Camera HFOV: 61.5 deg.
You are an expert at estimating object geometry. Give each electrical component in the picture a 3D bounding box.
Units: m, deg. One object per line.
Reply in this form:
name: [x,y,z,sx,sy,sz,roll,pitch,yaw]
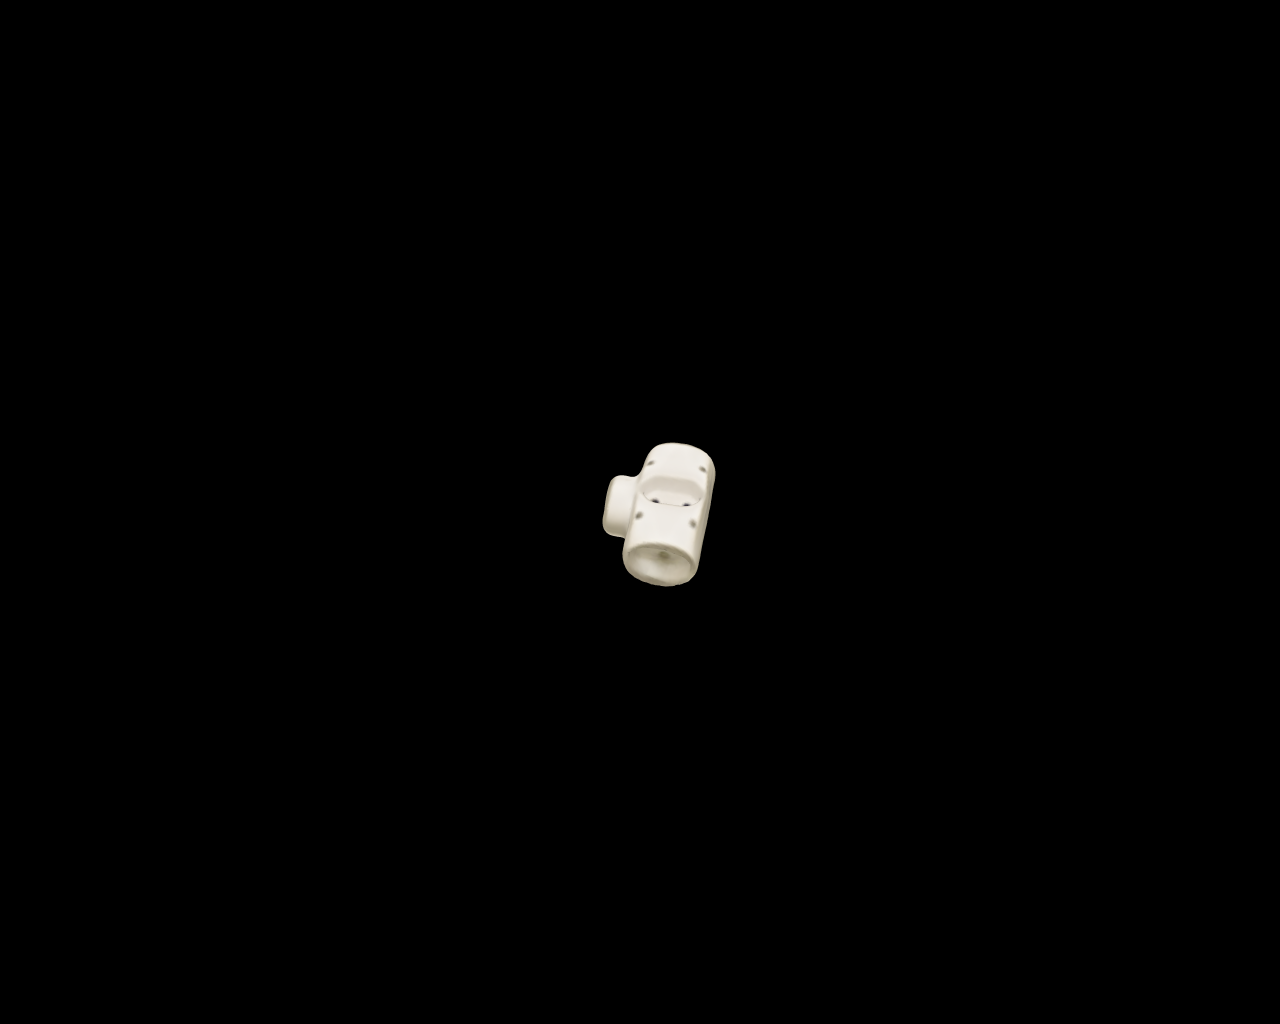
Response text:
electrical component: [0.001,-0.003,0.650,0.079,0.077,0.043,9,-36,7]
